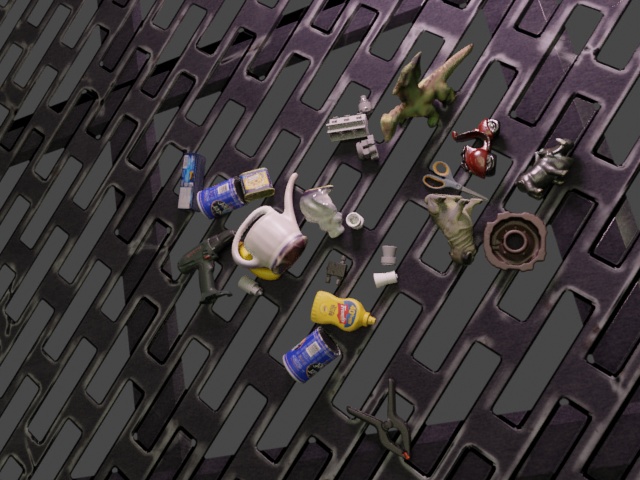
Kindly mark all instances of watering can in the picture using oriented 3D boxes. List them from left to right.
[{"bbox_3d":[-0.128,-0.037,1.634,0.226,0.102,0.349,38,84,22],"label":"watering can"}]

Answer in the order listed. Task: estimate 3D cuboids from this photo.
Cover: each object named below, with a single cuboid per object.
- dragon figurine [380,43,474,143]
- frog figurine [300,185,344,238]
[{"bbox_3d":[0.305,-0.454,1.501,0.123,0.241,0.409,35,94,25],"label":"dragon figurine"},{"bbox_3d":[0.005,-0.080,1.591,0.136,0.123,0.160,-17,83,49],"label":"frog figurine"}]
